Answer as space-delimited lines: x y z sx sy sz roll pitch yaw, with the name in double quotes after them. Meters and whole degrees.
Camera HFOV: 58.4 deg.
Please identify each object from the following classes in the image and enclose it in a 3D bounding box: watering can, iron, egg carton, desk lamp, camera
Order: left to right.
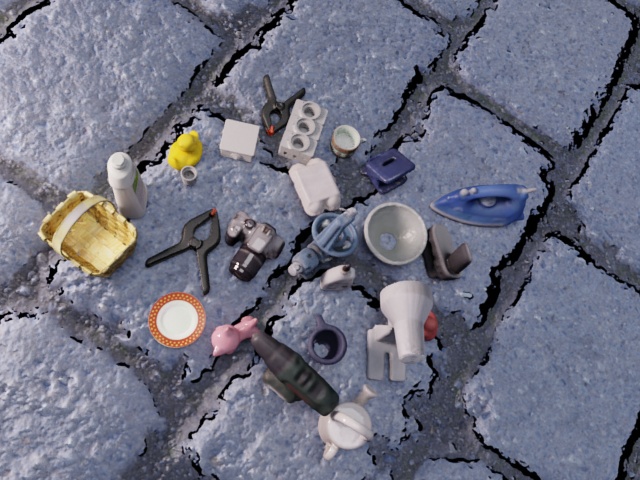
-0.172 0.019 1.374 0.143 0.100 0.137 32 69 0 "camera"
-0.011 -0.136 1.474 0.107 0.069 0.150 -20 77 -17 "egg carton"
0.063 0.397 1.246 0.101 0.194 0.173 14 70 -6 "watering can"
0.187 0.214 1.321 0.118 0.213 0.203 5 71 -9 "desk lamp"
0.435 -0.111 1.517 0.258 0.141 0.118 -1 72 -11 "iron"

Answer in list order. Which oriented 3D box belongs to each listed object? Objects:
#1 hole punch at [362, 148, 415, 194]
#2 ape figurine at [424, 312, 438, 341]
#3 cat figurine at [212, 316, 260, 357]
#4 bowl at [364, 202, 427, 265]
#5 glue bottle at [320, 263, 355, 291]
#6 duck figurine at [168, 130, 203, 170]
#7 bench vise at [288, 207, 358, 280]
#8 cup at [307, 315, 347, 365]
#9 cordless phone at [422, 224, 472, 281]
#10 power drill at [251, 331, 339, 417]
0.181 -0.191 1.520 0.109 0.091 0.101 -31 80 -19 "hole punch"
0.260 0.209 1.403 0.078 0.092 0.076 -26 78 -18 "ape figurine"
-0.194 0.214 1.296 0.128 0.117 0.067 -28 79 -18 "cat figurine"
0.185 -0.008 1.469 0.167 0.074 0.167 4 71 -10 "bowl"
0.050 0.084 1.358 0.078 0.173 0.037 2 71 -10 "glue bottle"
-0.337 -0.229 1.431 0.077 0.086 0.105 36 69 2 "duck figurine"
0.023 0.011 1.352 0.121 0.219 0.207 30 69 0 "bench vise"
0.006 0.238 1.340 0.092 0.095 0.117 -15 75 -15 "cup"
0.329 0.018 1.430 0.094 0.185 0.147 -13 75 -15 "cordless phone"
-0.066 0.294 1.246 0.229 0.208 0.076 39 69 3 "power drill"
